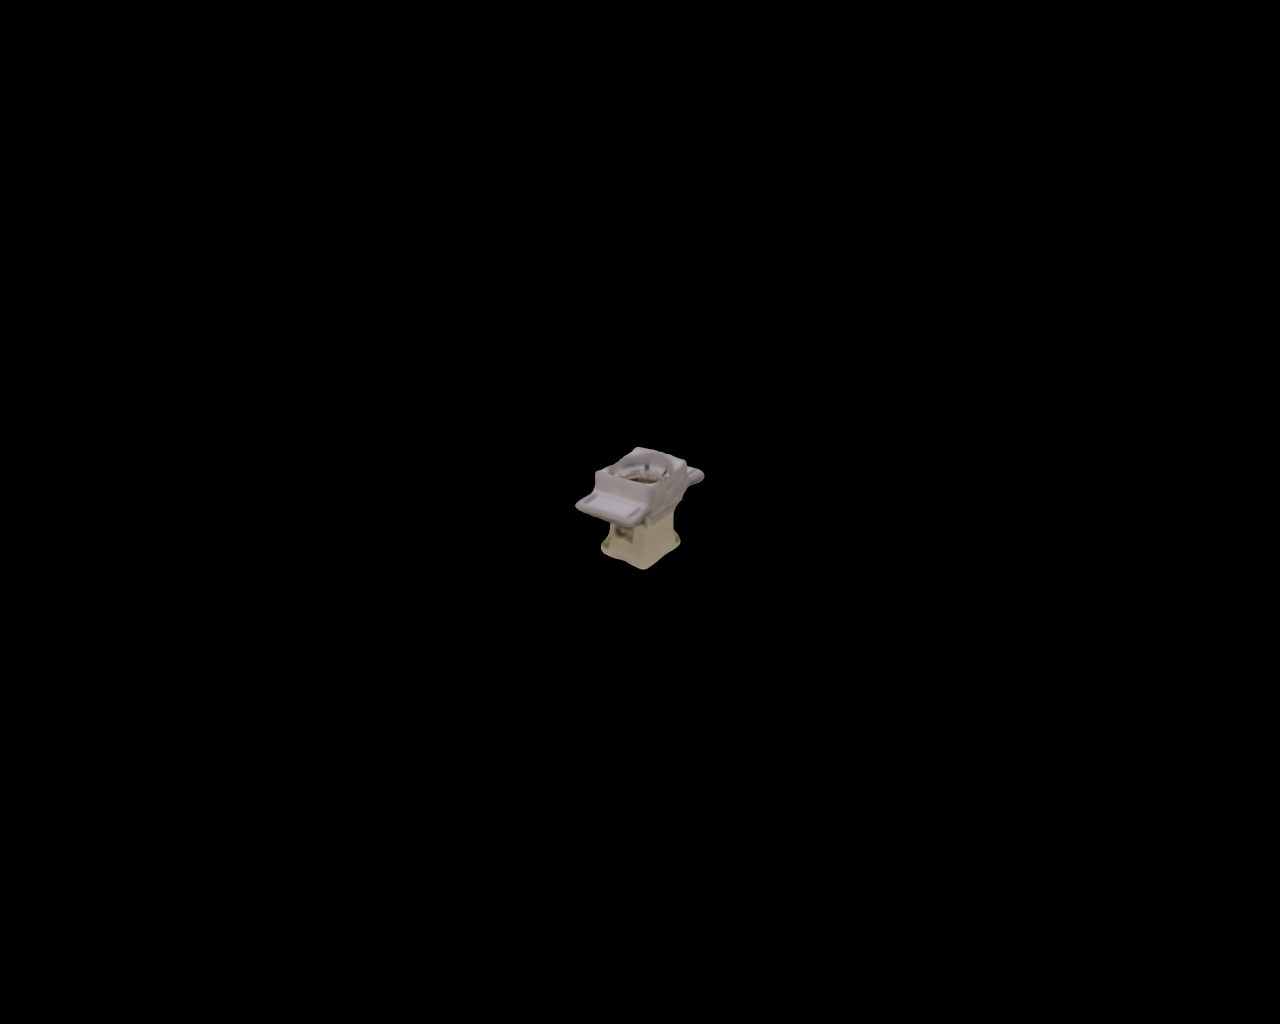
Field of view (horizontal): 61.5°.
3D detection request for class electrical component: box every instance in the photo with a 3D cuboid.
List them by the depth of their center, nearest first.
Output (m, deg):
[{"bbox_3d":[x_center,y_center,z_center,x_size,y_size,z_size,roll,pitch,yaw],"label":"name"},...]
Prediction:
[{"bbox_3d":[0.001,-0.003,0.650,0.042,0.063,0.081,20,35,31],"label":"electrical component"}]
